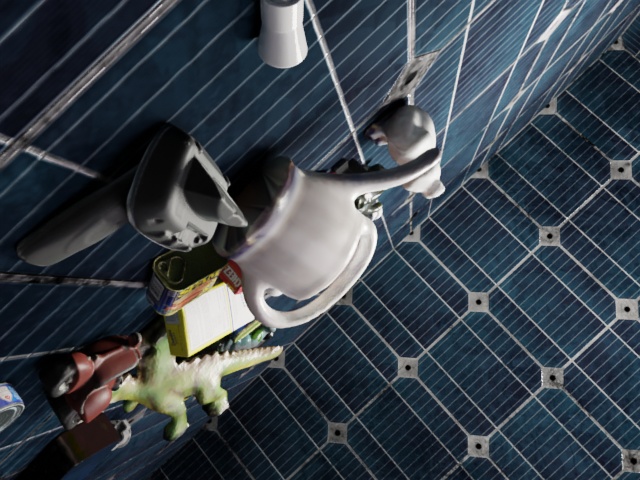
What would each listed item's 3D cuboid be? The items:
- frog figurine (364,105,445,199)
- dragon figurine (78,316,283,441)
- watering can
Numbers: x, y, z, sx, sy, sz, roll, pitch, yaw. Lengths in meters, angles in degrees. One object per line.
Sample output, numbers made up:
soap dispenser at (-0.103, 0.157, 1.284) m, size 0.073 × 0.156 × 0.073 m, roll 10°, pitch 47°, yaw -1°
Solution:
frog figurine at (0.171, -0.154, 0.901) m, size 0.123 × 0.161 × 0.136 m, roll -43°, pitch 167°, yaw -4°
dragon figurine at (-0.237, 0.218, 0.922) m, size 0.415 × 0.124 × 0.237 m, roll -25°, pitch 140°, yaw -32°
watering can at (0.002, -0.035, 0.701) m, size 0.222 × 0.105 × 0.347 m, roll 36°, pitch 93°, yaw -32°
